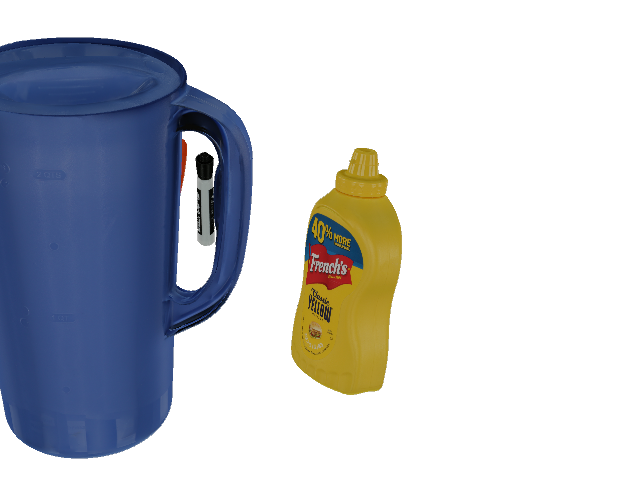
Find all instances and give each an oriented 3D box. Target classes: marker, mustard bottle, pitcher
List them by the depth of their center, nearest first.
[{"bbox_3d":[-0.135,0.009,0.645,0.144,0.243,0.149,-17,33,-32],"label":"pitcher"},{"bbox_3d":[0.024,0.020,0.859,0.058,0.192,0.096,-3,20,-33],"label":"mustard bottle"},{"bbox_3d":[-0.122,-0.044,1.135,0.020,0.121,0.020,3,43,-3],"label":"marker"}]

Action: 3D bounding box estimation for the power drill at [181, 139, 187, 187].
[{"bbox_3d":[-0.176,0.005,0.873,0.057,0.188,0.184,25,28,-20],"label":"power drill"}]
